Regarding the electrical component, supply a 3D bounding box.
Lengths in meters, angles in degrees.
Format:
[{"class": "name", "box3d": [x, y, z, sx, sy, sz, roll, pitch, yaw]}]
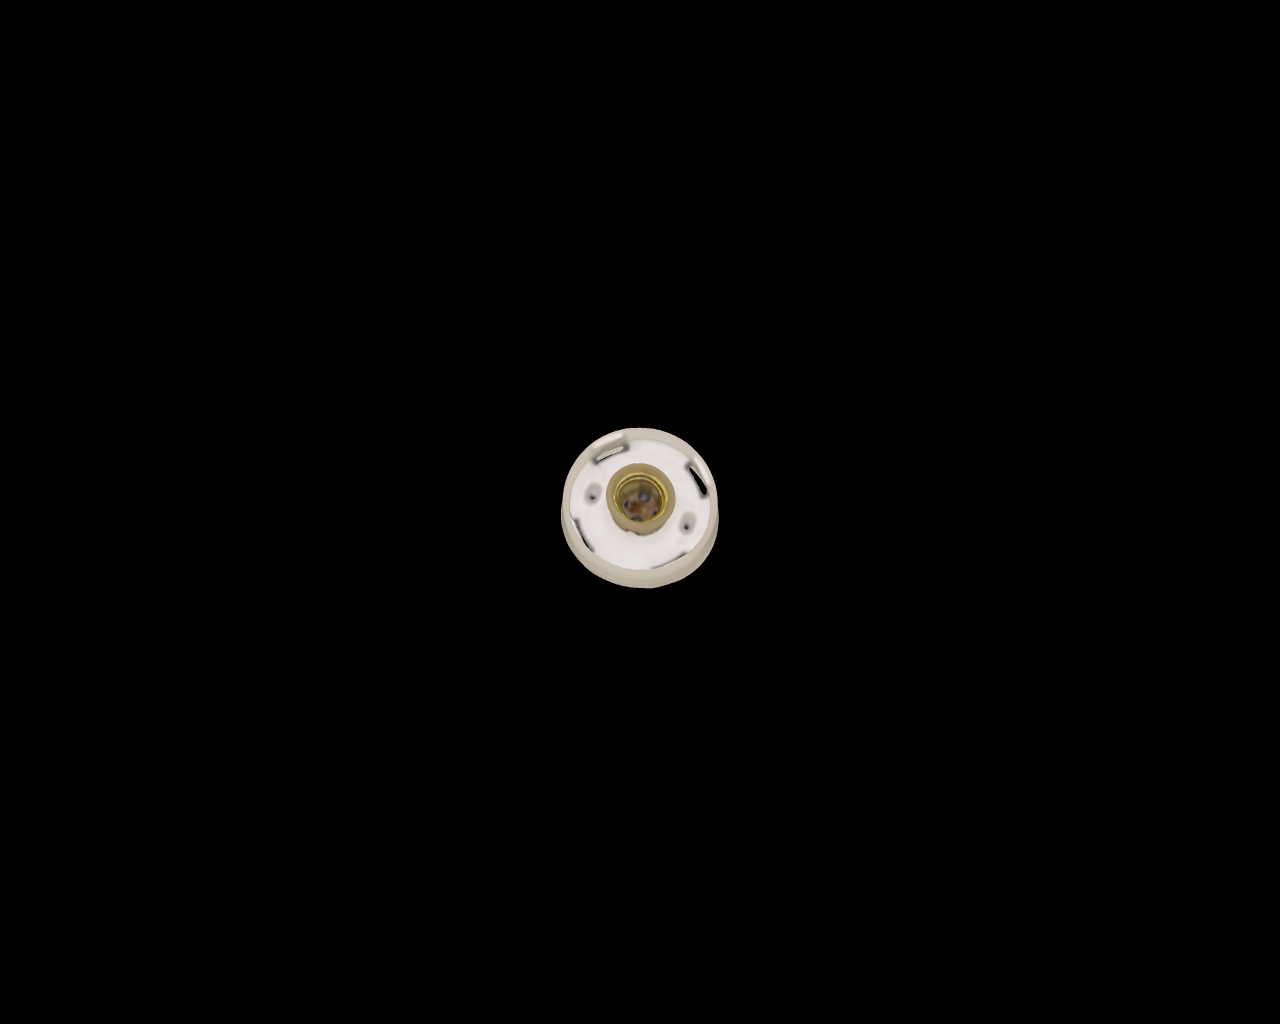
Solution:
[{"class": "electrical component", "box3d": [0.001, -0.003, 0.650, 0.099, 0.099, 0.064, 0, -16, 0]}]
